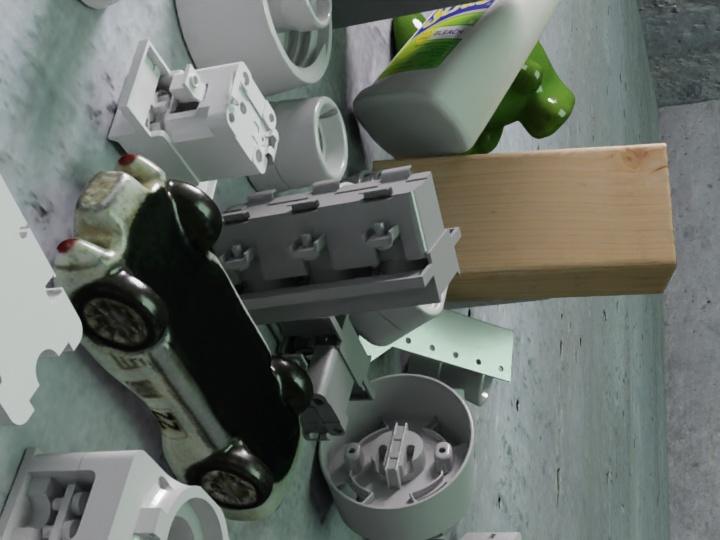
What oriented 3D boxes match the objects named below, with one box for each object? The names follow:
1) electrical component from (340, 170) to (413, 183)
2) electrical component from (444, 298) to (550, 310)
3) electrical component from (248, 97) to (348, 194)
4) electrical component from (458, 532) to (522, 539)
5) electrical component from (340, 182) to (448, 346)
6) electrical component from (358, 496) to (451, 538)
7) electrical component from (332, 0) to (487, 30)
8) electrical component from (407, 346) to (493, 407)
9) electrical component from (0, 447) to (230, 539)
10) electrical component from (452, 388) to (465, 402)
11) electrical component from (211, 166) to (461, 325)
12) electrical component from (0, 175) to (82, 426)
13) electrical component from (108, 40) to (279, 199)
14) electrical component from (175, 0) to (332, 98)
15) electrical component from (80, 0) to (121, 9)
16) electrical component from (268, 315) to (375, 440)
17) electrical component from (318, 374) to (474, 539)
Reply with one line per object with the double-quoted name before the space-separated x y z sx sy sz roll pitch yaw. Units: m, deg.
"electrical component" 0.011 -0.048 0.727 0.048 0.062 0.048 36 43 -43
"electrical component" 0.104 -0.027 0.908 0.056 0.109 0.108 -50 131 -66
"electrical component" -0.038 -0.074 0.635 0.055 0.047 0.055 -6 90 -69
"electrical component" 0.099 0.253 0.894 0.089 0.056 0.050 -8 92 -69
"electrical component" 0.000 0.000 0.664 0.095 0.059 0.053 39 41 -20
"electrical component" 0.032 0.163 0.743 0.045 0.055 0.045 -7 90 -69
"electrical component" 0.060 -0.238 0.738 0.060 0.186 0.105 -52 132 -61
"electrical component" 0.070 0.079 0.851 0.044 0.065 0.044 13 90 -72
"electrical component" -0.080 0.165 0.446 0.186 0.060 0.105 61 31 -45
"electrical component" 0.042 0.117 0.785 0.095 0.054 0.059 18 68 -67
"electrical component" -0.016 -0.012 0.572 0.078 0.121 0.063 -48 127 -63
"electrical component" -0.139 0.003 0.339 0.050 0.056 0.089 -69 146 -50
"electrical component" -0.077 -0.068 0.510 0.081 0.064 0.042 58 34 -50
"electrical component" -0.051 -0.151 0.603 0.108 0.060 0.108 -6 90 -69
"electrical component" -0.100 -0.144 0.481 0.045 0.055 0.045 -6 90 -69
"electrical component" -0.026 0.063 0.641 0.081 0.042 0.063 63 33 -42
"electrical component" 0.025 0.121 0.682 0.099 0.099 0.064 -65 149 -53
